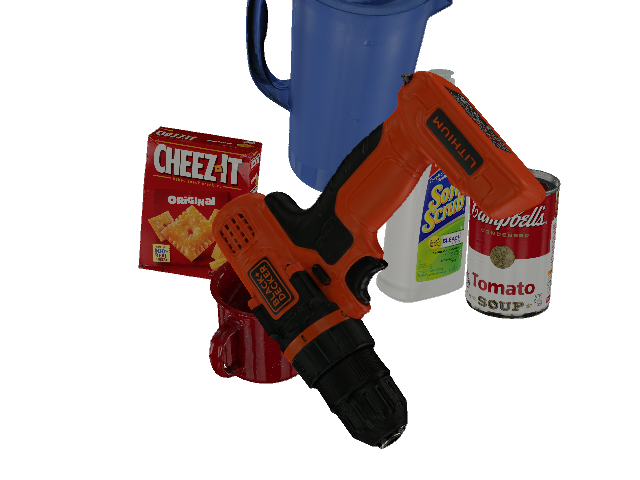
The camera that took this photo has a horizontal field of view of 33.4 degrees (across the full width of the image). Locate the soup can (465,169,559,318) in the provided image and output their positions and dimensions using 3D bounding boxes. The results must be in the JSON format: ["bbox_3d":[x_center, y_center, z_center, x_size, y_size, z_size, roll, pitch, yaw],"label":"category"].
[{"bbox_3d":[0.147,0.001,0.828,0.068,0.102,0.068,0,21,0],"label":"soup can"}]

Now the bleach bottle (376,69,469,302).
[{"bbox_3d":[0.118,-0.062,1.181,0.102,0.251,0.068,-12,25,-30],"label":"bleach bottle"}]

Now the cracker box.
[{"bbox_3d":[-0.184,-0.052,1.620,0.164,0.214,0.072,10,19,6],"label":"cracker box"}]

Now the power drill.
[{"bbox_3d":[0.040,0.006,0.644,0.188,0.184,0.057,-42,-17,18],"label":"power drill"}]

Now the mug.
[{"bbox_3d":[-0.053,0.074,0.910,0.093,0.081,0.117,20,39,26],"label":"mug"}]

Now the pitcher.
[{"bbox_3d":[0.019,-0.164,1.047,0.144,0.243,0.149,-33,58,-33],"label":"pitcher"}]
